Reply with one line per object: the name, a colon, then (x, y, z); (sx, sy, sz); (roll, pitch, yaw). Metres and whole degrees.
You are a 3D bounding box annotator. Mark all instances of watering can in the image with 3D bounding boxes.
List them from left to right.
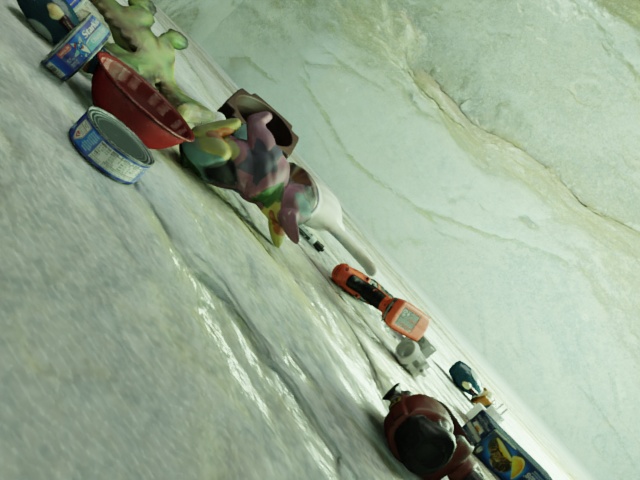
watering can: (0.004, -0.062, 1.234); (0.353, 0.103, 0.222); (51, 10, 32)

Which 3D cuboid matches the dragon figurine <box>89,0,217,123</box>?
dragon figurine: (-0.352, -0.363, 0.942); (0.406, 0.121, 0.247); (42, 17, -22)
